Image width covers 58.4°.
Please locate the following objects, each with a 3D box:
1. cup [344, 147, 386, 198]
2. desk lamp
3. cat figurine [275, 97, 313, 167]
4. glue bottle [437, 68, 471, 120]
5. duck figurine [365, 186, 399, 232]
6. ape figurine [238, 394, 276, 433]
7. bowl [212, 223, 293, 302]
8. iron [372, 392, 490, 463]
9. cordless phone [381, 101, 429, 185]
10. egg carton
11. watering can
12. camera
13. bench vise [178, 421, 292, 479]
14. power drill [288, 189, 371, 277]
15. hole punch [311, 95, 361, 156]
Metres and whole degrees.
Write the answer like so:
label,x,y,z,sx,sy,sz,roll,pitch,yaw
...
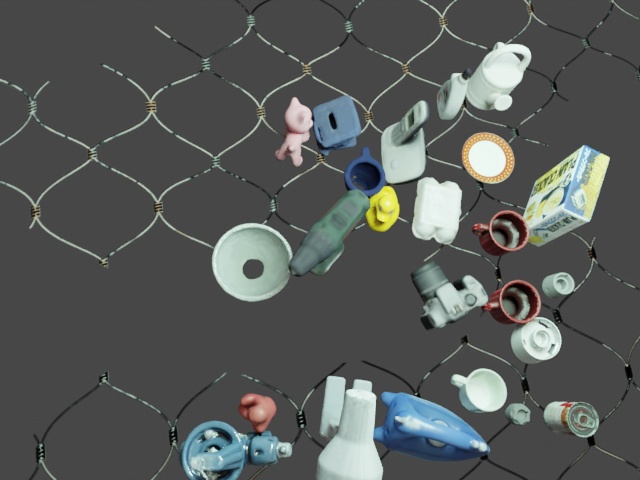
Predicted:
label,x,y,z,sx,sy,sz,roll,pitch,yaw
cup,0.093,-0.140,1.283,0.092,0.095,0.118,3,75,-6
desk lamp,0.055,0.362,1.083,0.118,0.213,0.203,8,74,-5
cat figurine,-0.054,-0.246,1.280,0.067,0.117,0.128,15,74,-3
glue bottle,0.314,-0.349,1.327,0.037,0.173,0.078,-5,76,-8
duck figurine,0.145,-0.077,1.278,0.077,0.086,0.104,17,74,-3
ape figurine,-0.123,0.341,1.128,0.076,0.092,0.078,-9,76,-9
bowl,-0.143,0.053,1.211,0.167,0.074,0.167,2,75,-7
iron,0.241,0.386,1.138,0.258,0.141,0.119,18,74,-2
cordless phone,0.199,-0.213,1.270,0.094,0.185,0.147,-3,75,-8
egg carton,0.264,-0.066,1.299,0.107,0.069,0.150,10,74,-5
watering can,0.424,-0.386,1.340,0.101,0.194,0.173,-15,77,-11
camera,0.270,0.108,1.237,0.143,0.100,0.137,-27,80,-13
bench vise,-0.161,0.381,1.046,0.207,0.219,0.121,-19,78,-12
power drill,0.011,0.004,1.175,0.075,0.208,0.230,39,74,4
hole punch,0.035,-0.263,1.310,0.101,0.091,0.108,-14,77,-11
